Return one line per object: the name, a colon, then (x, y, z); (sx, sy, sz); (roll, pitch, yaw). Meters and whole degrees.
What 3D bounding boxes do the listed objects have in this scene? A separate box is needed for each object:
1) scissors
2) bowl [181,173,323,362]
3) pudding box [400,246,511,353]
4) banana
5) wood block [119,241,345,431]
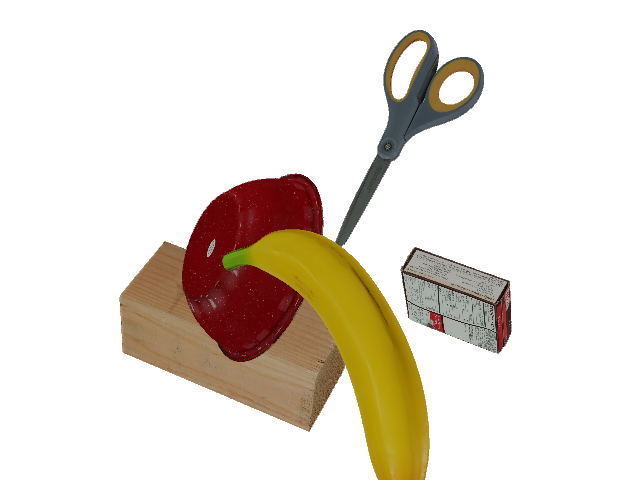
scissors: (0.079, -0.082, 0.905); (0.096, 0.202, 0.016); (10, -10, 20)
bowl: (-0.065, 0.013, 0.855); (0.055, 0.162, 0.162); (21, -11, -29)
pudding box: (0.143, 0.063, 1.120); (0.114, 0.039, 0.090); (19, -35, 25)
banana: (0.015, 0.057, 0.612); (0.037, 0.070, 0.198); (2, 42, -46)
wood block: (-0.083, 0.091, 1.044); (0.206, 0.090, 0.090); (21, 46, 14)
